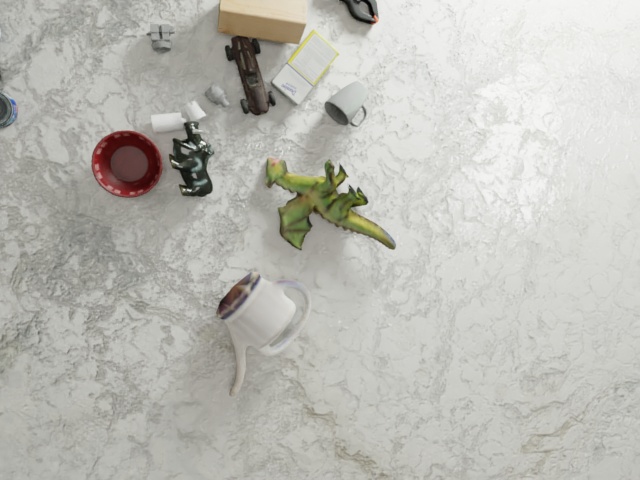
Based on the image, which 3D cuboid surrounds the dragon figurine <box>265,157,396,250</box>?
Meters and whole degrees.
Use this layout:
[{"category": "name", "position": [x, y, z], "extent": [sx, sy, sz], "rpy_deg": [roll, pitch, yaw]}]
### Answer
[{"category": "dragon figurine", "position": [0.004, -0.070, 1.386], "extent": [0.241, 0.124, 0.407], "rpy_deg": [-35, 103, 10]}]

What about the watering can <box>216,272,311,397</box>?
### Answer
[{"category": "watering can", "position": [-0.180, 0.231, 1.354], "extent": [0.222, 0.104, 0.349], "rpy_deg": [43, 85, -15]}]
